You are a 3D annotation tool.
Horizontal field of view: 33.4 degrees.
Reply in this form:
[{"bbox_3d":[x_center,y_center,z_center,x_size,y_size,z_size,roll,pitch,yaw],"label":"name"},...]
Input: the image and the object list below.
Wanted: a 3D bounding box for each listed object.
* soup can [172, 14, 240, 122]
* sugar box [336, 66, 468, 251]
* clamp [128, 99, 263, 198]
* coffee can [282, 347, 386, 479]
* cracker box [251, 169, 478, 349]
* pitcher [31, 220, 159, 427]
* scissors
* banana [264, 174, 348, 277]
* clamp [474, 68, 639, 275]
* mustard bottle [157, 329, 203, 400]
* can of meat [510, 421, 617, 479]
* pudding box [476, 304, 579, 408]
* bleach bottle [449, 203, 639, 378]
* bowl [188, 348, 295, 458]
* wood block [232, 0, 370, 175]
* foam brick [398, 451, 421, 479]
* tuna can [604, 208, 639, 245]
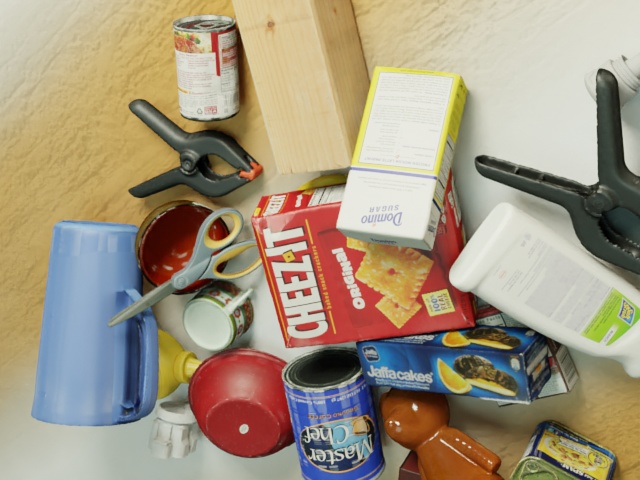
[{"bbox_3d":[-0.122,-0.186,1.156,0.069,0.068,0.102,9,117,22],"label":"soup can"},{"bbox_3d":[0.083,-0.082,1.060,0.093,0.048,0.176,9,78,23],"label":"sugar box"},{"bbox_3d":[-0.152,-0.085,1.236,0.171,0.039,0.120,22,123,15],"label":"clamp"},{"bbox_3d":[0.017,0.211,1.255,0.103,0.102,0.140,0,113,26],"label":"coffee can"},{"bbox_3d":[0.050,0.022,1.142,0.214,0.072,0.164,-9,112,14],"label":"cracker box"},{"bbox_3d":[-0.266,0.101,1.287,0.149,0.145,0.243,4,92,-9],"label":"pitcher"},{"bbox_3d":[-0.158,0.027,1.224,0.201,0.016,0.096,-18,113,-15],"label":"scissors"},{"bbox_3d":[-0.019,-0.014,1.206,0.069,0.037,0.198,45,124,2],"label":"banana"},{"bbox_3d":[0.257,-0.041,1.016,0.165,0.036,0.210,-28,103,38],"label":"clamp"},{"bbox_3d":[-0.232,0.158,1.377,0.192,0.058,0.096,2,109,24],"label":"mustard bottle"},{"bbox_3d":[0.268,0.253,1.164,0.102,0.083,0.057,27,122,12],"label":"can of meat"},{"bbox_3d":[0.215,0.119,1.155,0.090,0.039,0.113,-18,101,34],"label":"pudding box"},{"bbox_3d":[0.259,0.070,1.069,0.250,0.068,0.102,34,97,-9],"label":"bleach bottle"},{"bbox_3d":[-0.090,0.214,1.313,0.162,0.055,0.162,4,120,7],"label":"bowl"},{"bbox_3d":[-0.013,-0.181,1.093,0.091,0.090,0.206,-4,111,28],"label":"wood block"},{"bbox_3d":[0.123,0.296,1.274,0.053,0.051,0.078,13,118,21],"label":"foam brick"},{"bbox_3d":[0.298,-0.021,1.050,0.086,0.033,0.086,11,117,21],"label":"tuna can"}]
